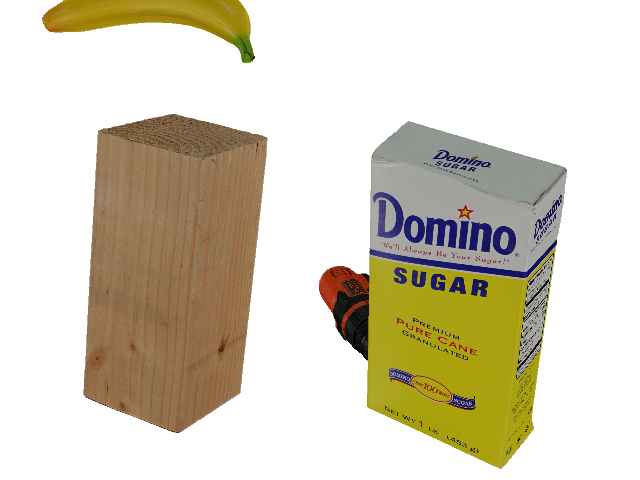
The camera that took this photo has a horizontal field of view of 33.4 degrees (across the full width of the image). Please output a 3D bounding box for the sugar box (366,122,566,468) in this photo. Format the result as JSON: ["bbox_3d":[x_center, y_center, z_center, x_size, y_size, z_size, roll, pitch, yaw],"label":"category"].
[{"bbox_3d":[0.073,0.032,0.572,0.093,0.176,0.048,20,42,29],"label":"sugar box"}]

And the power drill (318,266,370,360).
[{"bbox_3d":[0.107,0.070,1.118,0.187,0.057,0.184,-7,27,-16],"label":"power drill"}]

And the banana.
[{"bbox_3d":[-0.141,-0.197,0.918,0.198,0.069,0.037,10,-42,15],"label":"banana"}]

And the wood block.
[{"bbox_3d":[-0.107,0.021,0.783,0.090,0.206,0.090,16,21,25],"label":"wood block"}]
